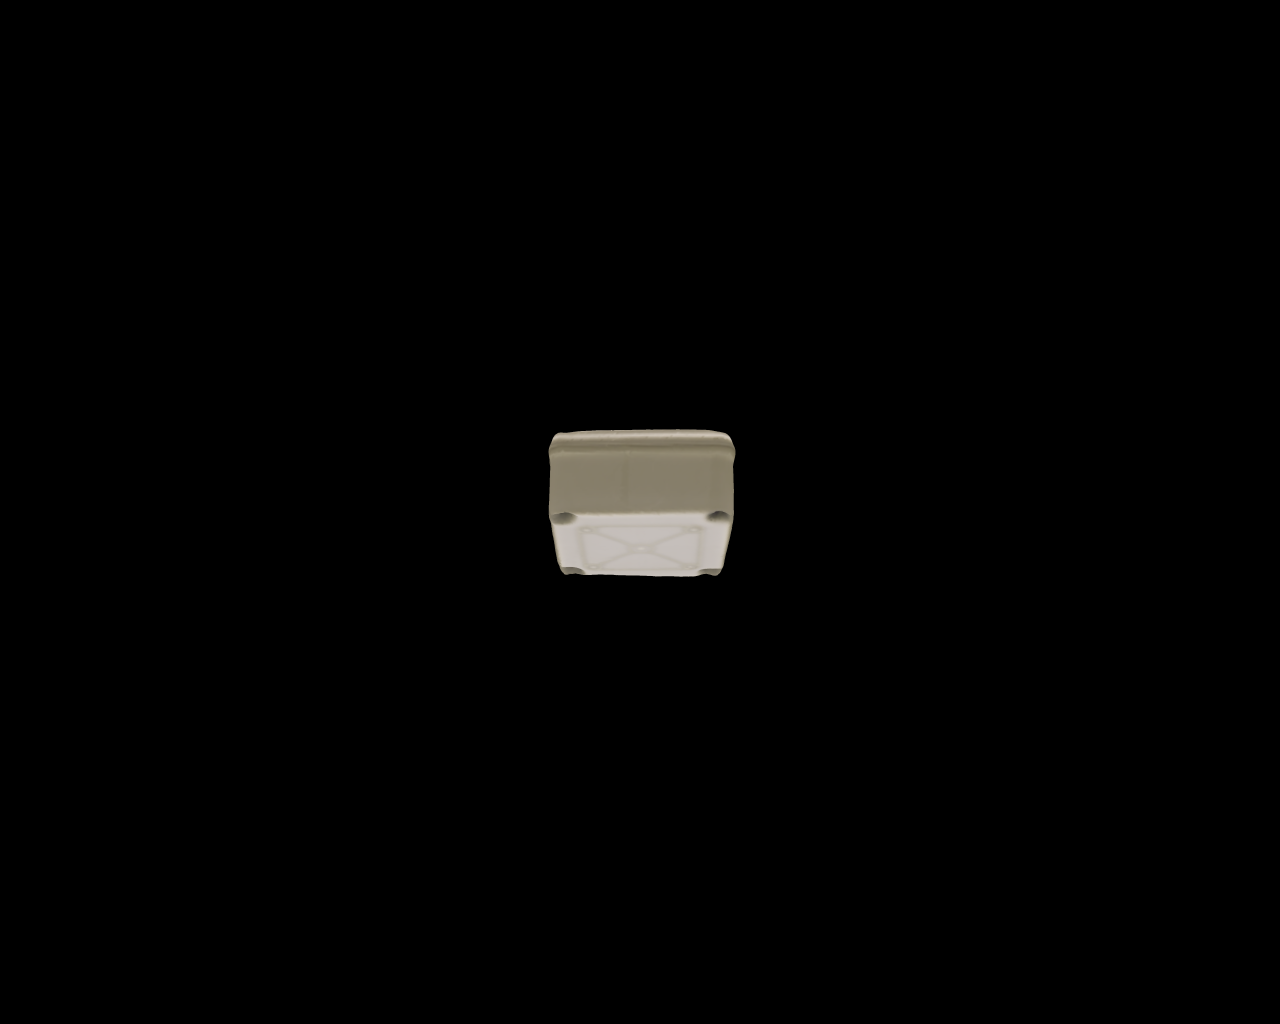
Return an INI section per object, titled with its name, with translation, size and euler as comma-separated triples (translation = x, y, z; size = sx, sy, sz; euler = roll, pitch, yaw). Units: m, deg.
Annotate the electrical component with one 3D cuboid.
[electrical component]
translation = 0.001, -0.003, 0.650
size = 0.109, 0.056, 0.108
euler = 0, -23, 0
